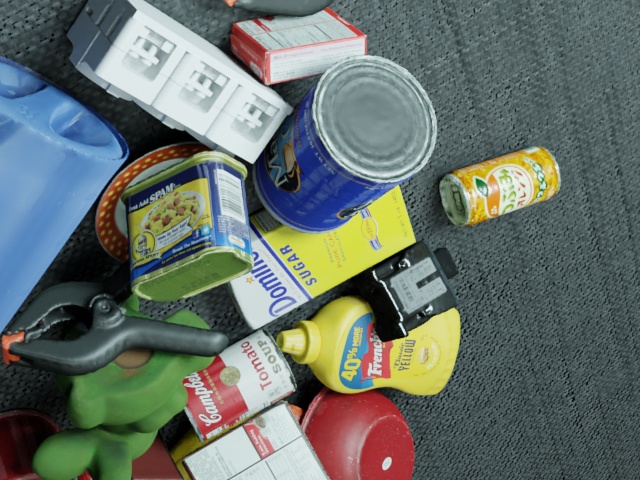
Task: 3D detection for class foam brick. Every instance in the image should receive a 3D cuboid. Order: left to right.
[{"bbox_3d":[-0.168,0.219,0.990,0.051,0.078,0.053,6,115,-33],"label":"foam brick"}]

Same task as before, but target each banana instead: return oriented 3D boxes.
[{"bbox_3d":[-0.124,0.220,1.045,0.069,0.037,0.198,14,114,-54],"label":"banana"}]

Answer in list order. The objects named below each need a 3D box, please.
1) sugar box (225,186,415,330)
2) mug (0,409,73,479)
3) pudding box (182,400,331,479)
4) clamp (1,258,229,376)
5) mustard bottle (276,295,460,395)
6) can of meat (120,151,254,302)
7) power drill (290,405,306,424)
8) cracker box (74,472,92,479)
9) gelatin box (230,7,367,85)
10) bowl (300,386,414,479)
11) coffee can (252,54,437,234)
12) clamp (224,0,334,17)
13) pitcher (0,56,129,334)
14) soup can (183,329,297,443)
[{"bbox_3d":[-0.006,0.001,0.967,0.176,0.048,0.093,-30,129,-11],"label":"sugar box"},{"bbox_3d":[-0.269,0.205,0.924,0.117,0.082,0.093,26,103,-37],"label":"mug"},{"bbox_3d":[-0.059,0.215,0.995,0.113,0.039,0.090,-29,84,-9],"label":"pudding box"},{"bbox_3d":[-0.168,0.052,0.842,0.171,0.120,0.039,-8,141,-22],"label":"clamp"},{"bbox_3d":[0.044,0.103,1.047,0.191,0.058,0.096,6,105,-30],"label":"mustard bottle"},{"bbox_3d":[-0.101,-0.007,0.816,0.102,0.084,0.057,-23,151,26],"label":"can of meat"},{"bbox_3d":[-0.015,0.282,1.083,0.187,0.057,0.184,41,63,-43],"label":"power drill"},{"bbox_3d":[-0.248,0.336,1.023,0.164,0.072,0.213,-29,129,-9],"label":"cracker box"},{"bbox_3d":[-0.018,-0.154,0.848,0.089,0.073,0.030,-15,124,-21],"label":"gelatin box"},{"bbox_3d":[0.046,0.218,1.070,0.161,0.055,0.162,1,89,-49],"label":"bowl"},{"bbox_3d":[0.016,-0.072,0.853,0.102,0.140,0.103,6,72,-21],"label":"coffee can"},{"bbox_3d":[0.012,-0.244,0.833,0.209,0.036,0.164,-22,126,-14],"label":"clamp"},{"bbox_3d":[-0.251,-0.005,0.788,0.149,0.145,0.243,28,106,-25],"label":"pitcher"},{"bbox_3d":[-0.081,0.135,0.991,0.102,0.069,0.068,-27,128,-11],"label":"soup can"}]
